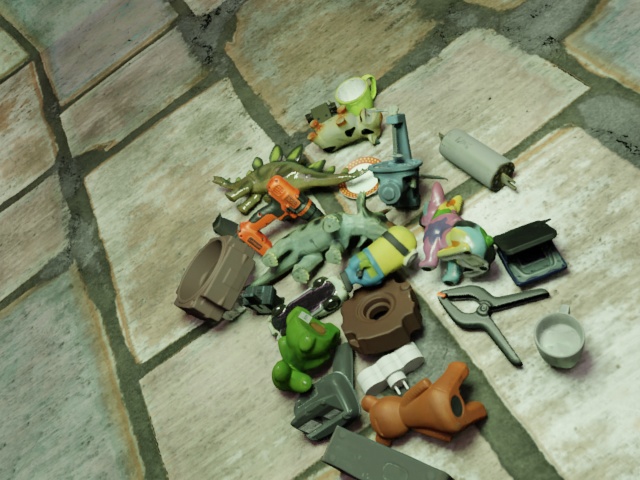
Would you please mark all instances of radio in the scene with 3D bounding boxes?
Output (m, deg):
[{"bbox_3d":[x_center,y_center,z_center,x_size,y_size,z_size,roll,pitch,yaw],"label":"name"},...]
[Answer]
[{"bbox_3d":[0.124,0.409,0.943,0.230,0.131,0.073,12,65,31],"label":"radio"}]

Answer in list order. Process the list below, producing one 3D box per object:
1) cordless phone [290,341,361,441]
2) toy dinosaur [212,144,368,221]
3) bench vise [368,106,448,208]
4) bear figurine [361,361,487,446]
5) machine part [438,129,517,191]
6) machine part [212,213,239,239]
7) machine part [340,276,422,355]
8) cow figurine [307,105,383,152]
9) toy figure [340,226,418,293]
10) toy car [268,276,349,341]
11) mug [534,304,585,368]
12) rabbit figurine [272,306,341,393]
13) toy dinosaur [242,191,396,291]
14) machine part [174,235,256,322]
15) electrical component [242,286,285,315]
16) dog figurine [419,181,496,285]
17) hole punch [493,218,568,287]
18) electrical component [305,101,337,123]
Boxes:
[{"bbox_3d":[0.013,0.301,1.104,0.146,0.088,0.184,-43,23,30],"label":"cordless phone"},{"bbox_3d":[-0.087,-0.159,1.417,0.472,0.105,0.198,8,62,27],"label":"toy dinosaur"},{"bbox_3d":[0.183,-0.183,1.213,0.129,0.240,0.223,4,20,35],"label":"bench vise"},{"bbox_3d":[0.186,0.315,1.002,0.196,0.132,0.120,-28,84,43],"label":"bear figurine"},{"bbox_3d":[0.358,-0.187,1.236,0.079,0.079,0.243,-41,52,-2],"label":"machine part"},{"bbox_3d":[-0.239,-0.020,1.444,0.139,0.039,0.084,33,84,35],"label":"machine part"},{"bbox_3d":[0.124,0.155,1.118,0.179,0.056,0.179,-20,34,14],"label":"machine part"},{"bbox_3d":[0.079,-0.290,1.422,0.195,0.127,0.085,-20,52,31],"label":"cow figurine"},{"bbox_3d":[0.124,0.041,1.134,0.180,0.089,0.082,-28,23,3],"label":"toy figure"},{"bbox_3d":[-0.030,0.155,1.224,0.202,0.056,0.074,-34,58,4],"label":"toy car"},{"bbox_3d":[0.428,0.176,0.959,0.081,0.107,0.109,2,58,26],"label":"mug"},{"bbox_3d":[-0.042,0.254,1.122,0.170,0.121,0.159,-62,6,16],"label":"rabbit figurine"},{"bbox_3d":[-0.005,0.003,1.267,0.405,0.131,0.192,-21,10,28],"label":"toy dinosaur"},{"bbox_3d":[-0.259,0.091,1.304,0.202,0.087,0.201,-6,53,57],"label":"machine part"},{"bbox_3d":[-0.140,0.134,1.249,0.075,0.119,0.048,-8,58,25],"label":"electrical component"},{"bbox_3d":[0.284,-0.030,1.136,0.191,0.108,0.219,-34,39,51],"label":"dog figurine"},{"bbox_3d":[0.420,0.024,1.080,0.142,0.092,0.116,-25,15,11],"label":"hole punch"},{"bbox_3d":[0.011,-0.357,1.533,0.102,0.045,0.078,-28,81,10],"label":"electrical component"}]
